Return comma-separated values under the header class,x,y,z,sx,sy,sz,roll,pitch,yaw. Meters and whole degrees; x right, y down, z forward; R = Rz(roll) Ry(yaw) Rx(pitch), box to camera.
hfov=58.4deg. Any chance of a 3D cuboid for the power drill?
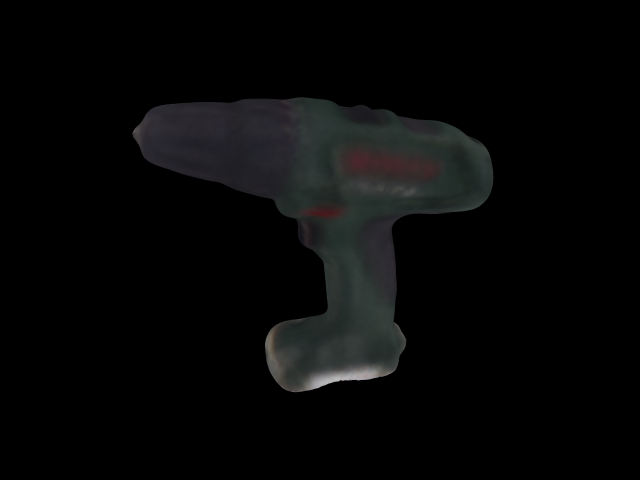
class,x,y,z,sx,sy,sz,roll,pitch,yaw
power drill,0.004,0.001,0.400,0.230,0.208,0.075,-8,32,-14
